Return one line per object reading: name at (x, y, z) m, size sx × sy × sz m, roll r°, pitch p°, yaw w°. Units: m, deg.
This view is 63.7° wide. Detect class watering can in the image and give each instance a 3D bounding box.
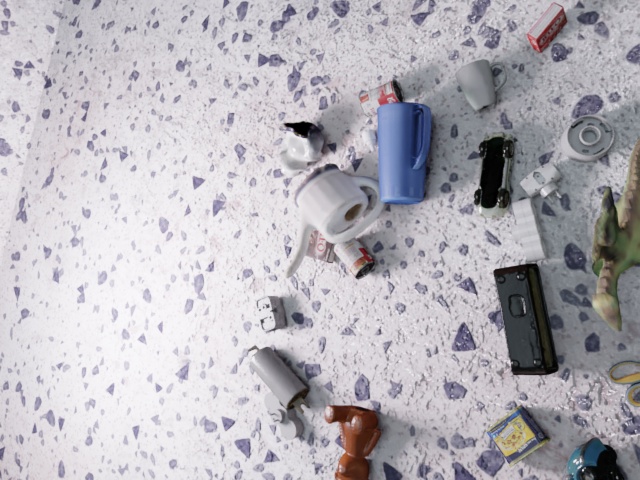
watering can at (0.004, -0.068, 1.349) m, size 0.349 × 0.102 × 0.228 m, roll -36°, pitch 56°, yaw -8°

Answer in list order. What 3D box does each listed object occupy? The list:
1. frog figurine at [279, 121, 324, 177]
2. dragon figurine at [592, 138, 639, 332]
frog figurine at (-0.054, -0.255, 1.478) m, size 0.138 × 0.125 × 0.156 m, roll 20°, pitch 130°, yaw 25°
dragon figurine at (0.568, -0.039, 0.962) m, size 0.122 × 0.242 × 0.411 m, roll 6°, pitch 88°, yaw 37°
